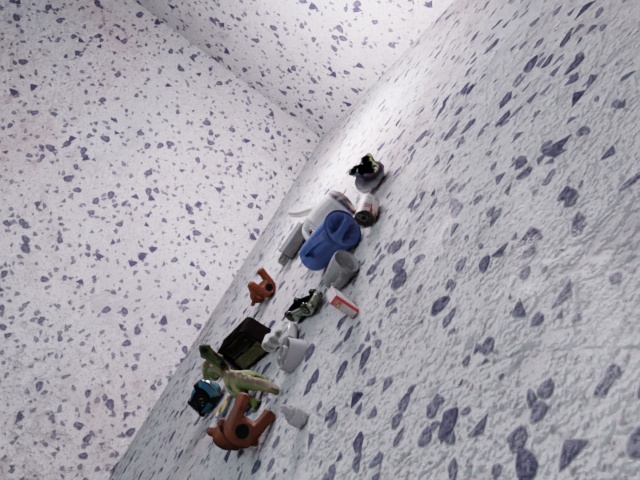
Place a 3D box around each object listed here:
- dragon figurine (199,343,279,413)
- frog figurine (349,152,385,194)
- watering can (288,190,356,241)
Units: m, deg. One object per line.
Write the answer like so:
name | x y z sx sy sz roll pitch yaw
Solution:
dragon figurine | -0.271 0.398 1.548 0.124 0.242 0.404 -56 9 -31
frog figurine | 0.181 -0.229 1.891 0.157 0.123 0.139 60 -131 -62
watering can | 0.006 -0.099 1.957 0.224 0.102 0.353 -48 39 2
